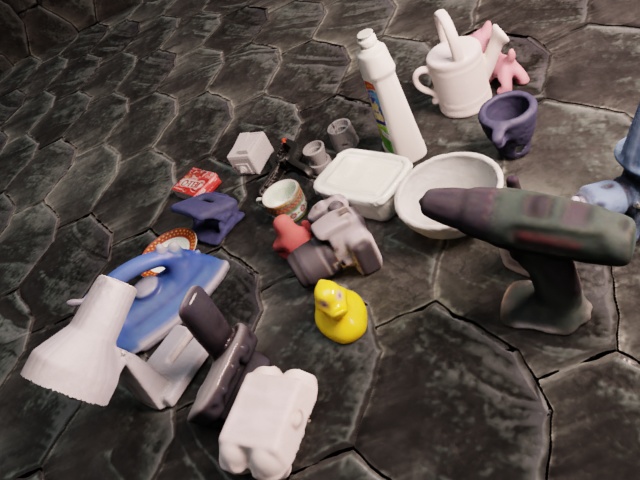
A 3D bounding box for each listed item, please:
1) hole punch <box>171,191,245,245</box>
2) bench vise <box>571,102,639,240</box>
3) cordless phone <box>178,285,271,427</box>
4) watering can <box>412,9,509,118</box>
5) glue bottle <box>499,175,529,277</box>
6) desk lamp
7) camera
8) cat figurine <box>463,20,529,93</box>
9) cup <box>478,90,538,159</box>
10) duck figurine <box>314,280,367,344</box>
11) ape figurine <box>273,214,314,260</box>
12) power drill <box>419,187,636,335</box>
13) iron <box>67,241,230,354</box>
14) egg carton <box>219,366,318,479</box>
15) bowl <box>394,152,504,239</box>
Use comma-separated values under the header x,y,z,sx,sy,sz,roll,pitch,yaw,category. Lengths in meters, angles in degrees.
x,y,z,sx,sy,sz,roll,pitch,yaw,category
-0.220,-0.058,1.117,0.108,0.091,0.101,16,58,40,hole punch
0.401,-0.093,0.699,0.207,0.220,0.121,-40,42,-11,bench vise
-0.159,0.161,0.790,0.093,0.186,0.147,-3,48,28,cordless phone
0.253,-0.333,1.046,0.173,0.195,0.100,-34,41,-5,watering can
0.262,-0.018,0.739,0.037,0.174,0.077,-46,43,-18,glue bottle
-0.292,0.165,0.840,0.117,0.214,0.203,10,54,36,desk lamp
0.008,0.003,0.918,0.137,0.101,0.142,-31,41,-2,camera
0.326,-0.351,1.080,0.067,0.118,0.127,-34,41,-5,cat figurine
0.306,-0.170,0.927,0.091,0.095,0.118,4,51,33,cup
0.019,0.091,0.835,0.077,0.086,0.104,-31,41,-2,duck figurine
-0.048,-0.008,0.968,0.077,0.092,0.076,-25,41,6,ape figurine
0.246,0.021,0.681,0.228,0.209,0.076,4,51,32,power drill
-0.292,0.078,0.983,0.258,0.142,0.118,-39,42,-10,iron
-0.065,0.237,0.748,0.107,0.070,0.150,-1,48,29,egg carton
0.204,-0.057,0.887,0.167,0.075,0.167,-16,43,15,bowl
